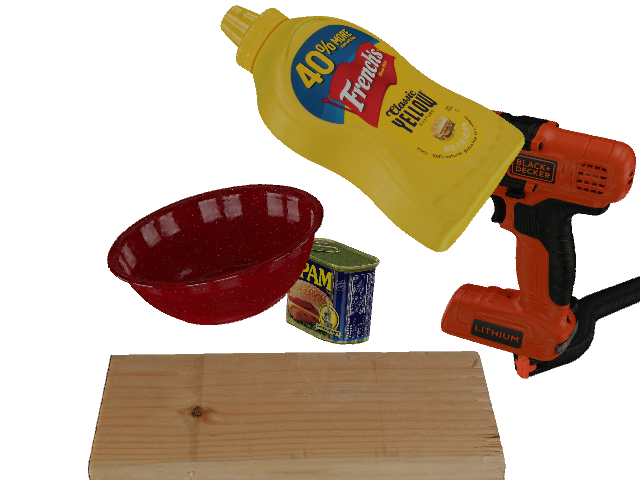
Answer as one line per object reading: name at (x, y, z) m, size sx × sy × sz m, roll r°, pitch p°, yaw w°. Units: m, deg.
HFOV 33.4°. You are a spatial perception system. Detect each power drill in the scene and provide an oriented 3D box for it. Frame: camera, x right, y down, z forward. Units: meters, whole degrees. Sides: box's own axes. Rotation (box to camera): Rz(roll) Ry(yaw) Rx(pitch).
power drill at (0.138, -0.009, 0.827) m, size 0.185 × 0.188 × 0.057 m, roll 16°, pitch 33°, yaw 25°

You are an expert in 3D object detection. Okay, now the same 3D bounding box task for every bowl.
bowl at (-0.071, 0.016, 0.789) m, size 0.162 × 0.055 × 0.162 m, roll -11°, pitch 25°, yaw 5°

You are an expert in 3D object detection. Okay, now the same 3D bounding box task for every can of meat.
can of meat at (0.009, 0.051, 1.077) m, size 0.057 × 0.084 × 0.102 m, roll -7°, pitch 19°, yaw -37°

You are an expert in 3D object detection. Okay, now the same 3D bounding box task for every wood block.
wood block at (-0.013, 0.121, 0.583) m, size 0.206 × 0.090 × 0.091 m, roll 0°, pitch 34°, yaw -2°

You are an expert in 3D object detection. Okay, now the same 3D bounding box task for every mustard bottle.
mustard bottle at (0.021, -0.081, 0.637) m, size 0.192 × 0.096 × 0.058 m, roll 35°, pitch -34°, yaw 8°

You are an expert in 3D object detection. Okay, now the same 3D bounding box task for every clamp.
clamp at (0.230, 0.063, 1.038) m, size 0.171 × 0.039 × 0.120 m, roll -36°, pitch 43°, yaw -29°
